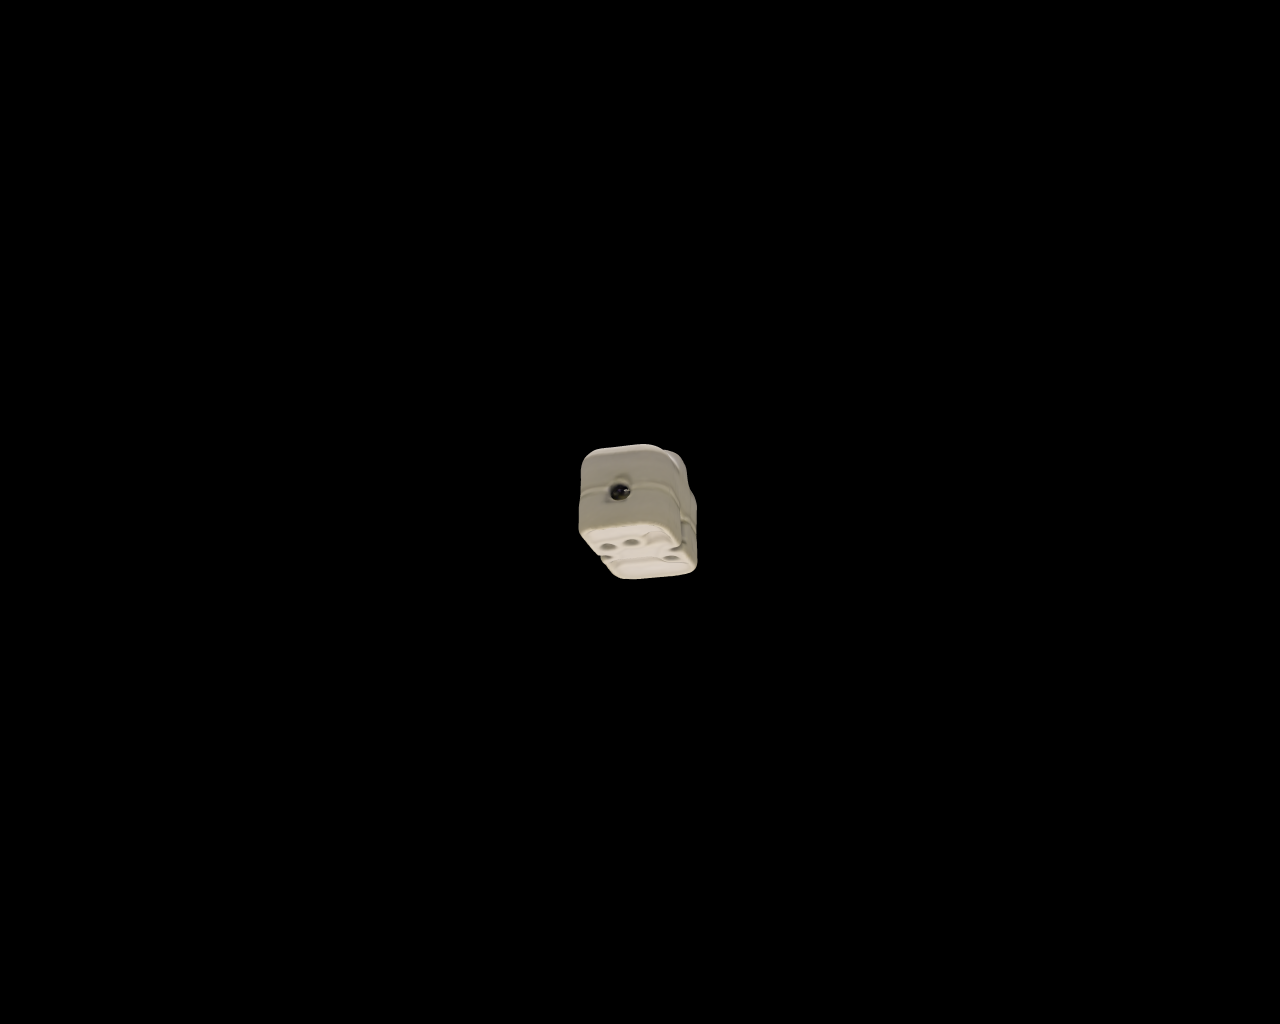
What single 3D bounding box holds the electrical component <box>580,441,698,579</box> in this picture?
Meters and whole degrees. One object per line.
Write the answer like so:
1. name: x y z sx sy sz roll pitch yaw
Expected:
1. electrical component: 0.001 -0.003 0.650 0.054 0.059 0.095 -6 -23 14
